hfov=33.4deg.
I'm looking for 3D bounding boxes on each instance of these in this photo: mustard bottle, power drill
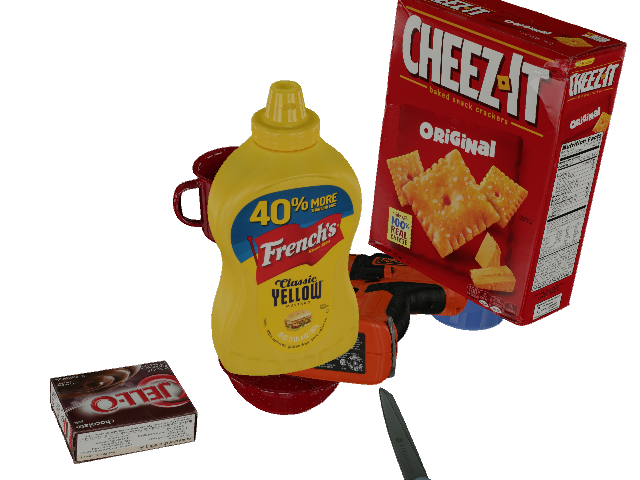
[{"bbox_3d":[-0.022,-0.008,0.669,0.096,0.192,0.058,-9,32,-16],"label":"mustard bottle"},{"bbox_3d":[0.021,0.057,0.919,0.185,0.057,0.187,2,18,21],"label":"power drill"}]

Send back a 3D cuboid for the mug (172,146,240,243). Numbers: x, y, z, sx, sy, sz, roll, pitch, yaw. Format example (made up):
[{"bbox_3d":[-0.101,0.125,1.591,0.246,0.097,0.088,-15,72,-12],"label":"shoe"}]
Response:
[{"bbox_3d":[-0.102,-0.044,1.159,0.117,0.081,0.093,-10,33,-17],"label":"mug"}]

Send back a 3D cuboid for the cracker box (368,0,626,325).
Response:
[{"bbox_3d":[0.122,-0.065,0.804,0.071,0.214,0.164,-20,37,-38],"label":"cracker box"}]

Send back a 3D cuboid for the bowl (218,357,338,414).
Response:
[{"bbox_3d":[-0.044,0.165,1.304,0.162,0.055,0.162,3,24,-1],"label":"bowl"}]

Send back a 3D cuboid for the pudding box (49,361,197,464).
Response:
[{"bbox_3d":[-0.177,0.152,0.954,0.113,0.039,0.090,-9,27,-24],"label":"pudding box"}]

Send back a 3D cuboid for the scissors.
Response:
[{"bbox_3d":[0.078,0.153,0.605,0.096,0.016,0.201,6,32,1],"label":"scissors"}]

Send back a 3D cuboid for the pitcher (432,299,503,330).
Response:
[{"bbox_3d":[0.203,-0.002,1.451,0.149,0.243,0.145,5,23,3],"label":"pitcher"}]
